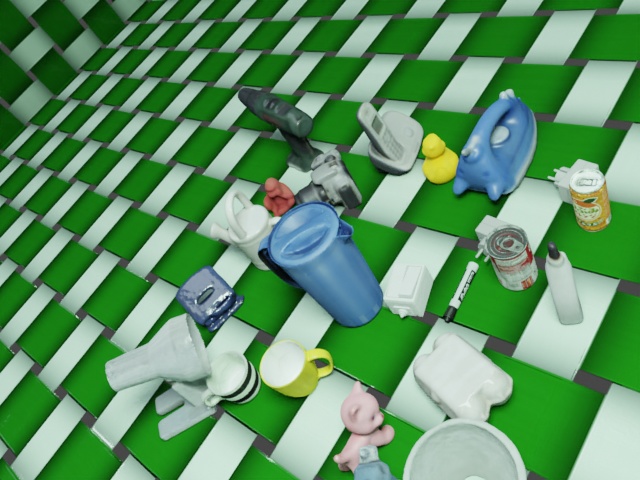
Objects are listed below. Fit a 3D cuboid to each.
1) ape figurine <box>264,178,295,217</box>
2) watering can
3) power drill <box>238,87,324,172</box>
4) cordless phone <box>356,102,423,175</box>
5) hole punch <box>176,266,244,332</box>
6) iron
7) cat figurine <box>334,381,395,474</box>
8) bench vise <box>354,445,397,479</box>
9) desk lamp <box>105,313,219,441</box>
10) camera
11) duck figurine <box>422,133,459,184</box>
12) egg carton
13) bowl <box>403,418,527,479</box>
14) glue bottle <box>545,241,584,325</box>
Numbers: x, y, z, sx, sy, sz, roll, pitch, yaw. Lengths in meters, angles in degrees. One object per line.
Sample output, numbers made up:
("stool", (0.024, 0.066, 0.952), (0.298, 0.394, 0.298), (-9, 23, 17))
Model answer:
("ape figurine", (-0.100, -0.108, 1.339), (0.077, 0.092, 0.076), (-1, 54, 32))
("watering can", (-0.153, -0.024, 1.227), (0.172, 0.195, 0.100), (-27, 44, 10))
("power drill", (-0.085, -0.266, 1.379), (0.228, 0.209, 0.076), (27, 72, 44))
("cordless phone", (0.145, -0.244, 1.232), (0.093, 0.186, 0.148), (0, 54, 32))
("hole punch", (-0.237, 0.124, 1.229), (0.109, 0.091, 0.100), (-45, 44, -8))
("iron", (0.342, -0.205, 1.106), (0.118, 0.142, 0.258), (14, 63, 39))
("cat figurine", (0.058, 0.292, 0.882), (0.067, 0.118, 0.128), (11, 61, 38))
("bench vise", (0.050, 0.371, 0.745), (0.121, 0.220, 0.207), (-31, 44, 6))
("desk lamp", (-0.272, 0.251, 1.054), (0.203, 0.214, 0.117), (-32, 44, 5))
("camera", (0.005, -0.123, 1.279), (0.136, 0.101, 0.143), (-30, 44, 7))
("duck figurine", (0.241, -0.175, 1.185), (0.077, 0.086, 0.104), (-18, 47, 19))
("egg carton", (0.215, 0.215, 0.883), (0.107, 0.070, 0.149), (-44, 44, -7))
("bowl", (0.203, 0.338, 0.783), (0.167, 0.075, 0.167), (-17, 47, 19))
("glue bottle", (0.358, 0.054, 0.853), (0.037, 0.174, 0.078), (-14, 48, 22))
